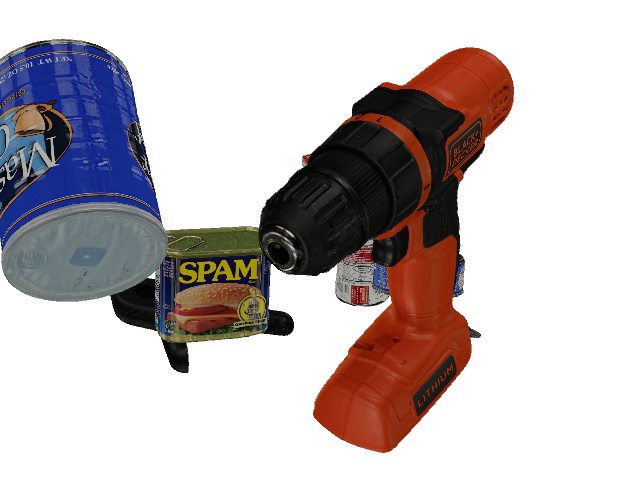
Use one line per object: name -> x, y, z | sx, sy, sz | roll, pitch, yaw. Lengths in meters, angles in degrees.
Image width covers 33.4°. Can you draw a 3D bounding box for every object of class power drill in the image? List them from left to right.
power drill -> 0.034, 0.015, 0.534 | 0.057, 0.188, 0.184 | 25, 43, 27

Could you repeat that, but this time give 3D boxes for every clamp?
clamp -> -0.156, 0.080, 1.120 | 0.210, 0.036, 0.164 | 17, 21, 30

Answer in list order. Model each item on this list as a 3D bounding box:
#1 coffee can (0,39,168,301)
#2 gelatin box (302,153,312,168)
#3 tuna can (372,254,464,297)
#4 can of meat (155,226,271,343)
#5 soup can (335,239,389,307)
coffee can -> -0.163, -0.045, 0.700 | 0.102, 0.140, 0.103 | -13, -31, -8
gelatin box -> 0.040, -0.044, 0.769 | 0.089, 0.030, 0.073 | -16, 38, -14
tuna can -> 0.092, 0.029, 0.997 | 0.086, 0.034, 0.086 | 2, 11, -1
can of meat -> -0.092, 0.038, 0.916 | 0.102, 0.084, 0.057 | -3, 20, -18
soup can -> 0.050, 0.018, 1.252 | 0.068, 0.102, 0.068 | 0, 27, 0
